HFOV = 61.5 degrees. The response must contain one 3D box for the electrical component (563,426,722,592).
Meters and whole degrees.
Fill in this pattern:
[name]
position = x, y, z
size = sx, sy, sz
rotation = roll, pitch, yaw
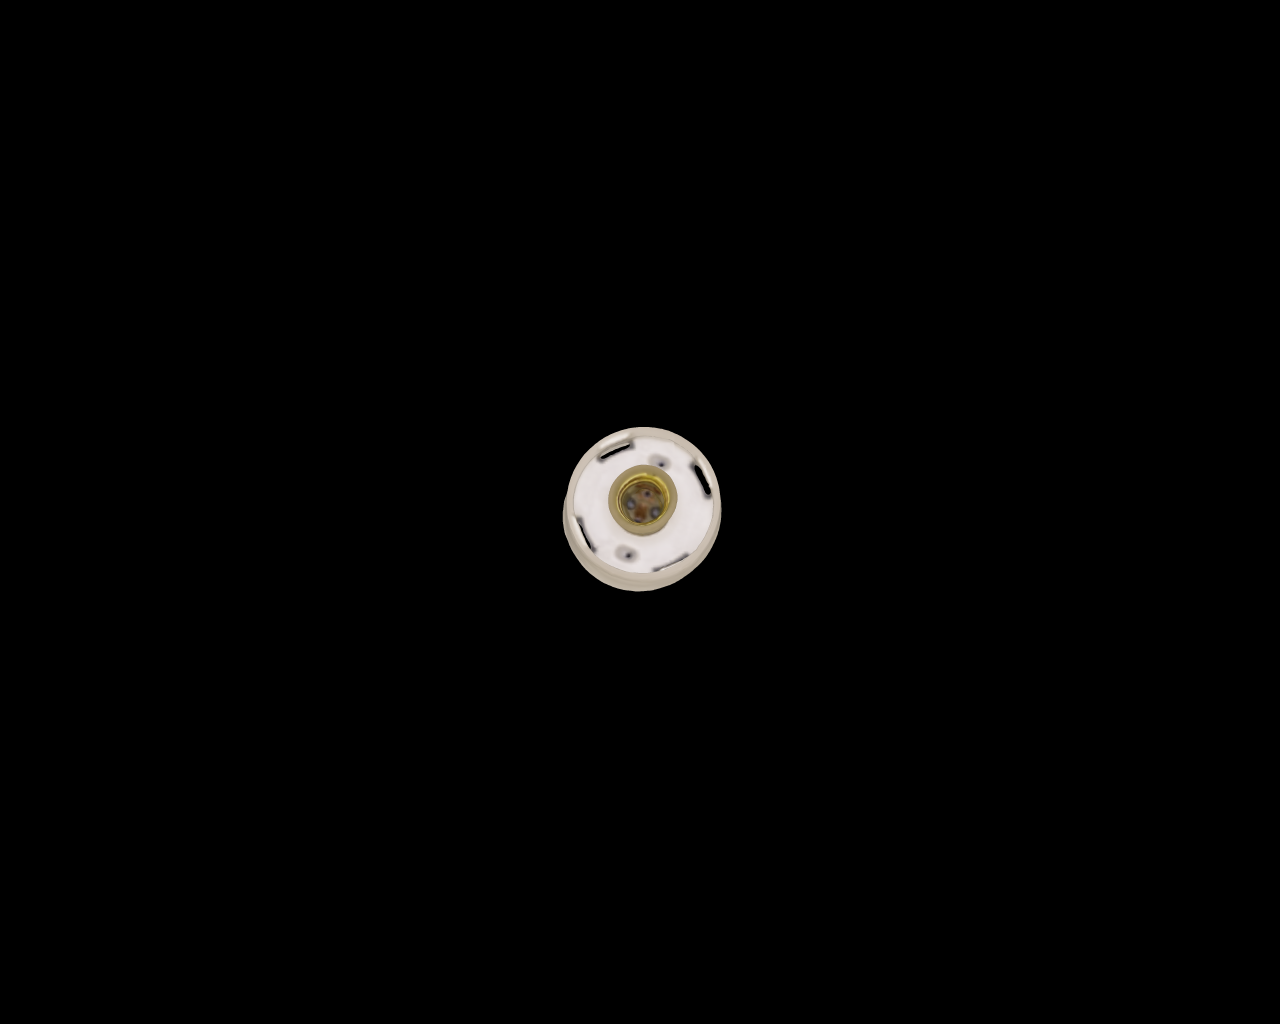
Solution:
[electrical component]
position = 0.001, -0.003, 0.650
size = 0.099, 0.099, 0.064
rotation = 0, -12, 0
